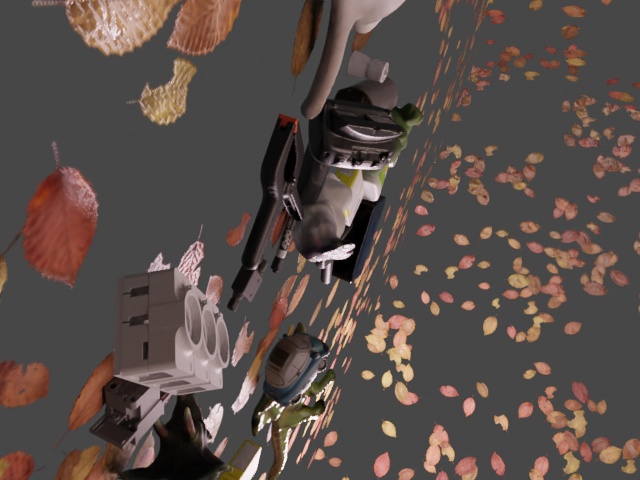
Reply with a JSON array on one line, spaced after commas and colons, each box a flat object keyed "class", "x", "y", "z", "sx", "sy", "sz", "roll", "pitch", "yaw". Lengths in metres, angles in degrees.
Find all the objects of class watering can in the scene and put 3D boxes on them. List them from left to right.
[{"class": "watering can", "x": 0.053, "y": -0.327, "z": 0.653, "sx": 0.347, "sy": 0.104, "sz": 0.223, "roll": -60, "pitch": 167, "yaw": 1}]

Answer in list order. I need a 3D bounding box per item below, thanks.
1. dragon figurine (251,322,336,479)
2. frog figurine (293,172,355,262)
[{"class": "dragon figurine", "x": -0.093, "y": 0.395, "z": 1.205, "sx": 0.240, "sy": 0.123, "sz": 0.412, "roll": 28, "pitch": 80, "yaw": -59}, {"class": "frog figurine", "x": 0.003, "y": -0.046, "z": 0.918, "sx": 0.136, "sy": 0.122, "sz": 0.161, "roll": 31, "pitch": 44, "yaw": -68}]
